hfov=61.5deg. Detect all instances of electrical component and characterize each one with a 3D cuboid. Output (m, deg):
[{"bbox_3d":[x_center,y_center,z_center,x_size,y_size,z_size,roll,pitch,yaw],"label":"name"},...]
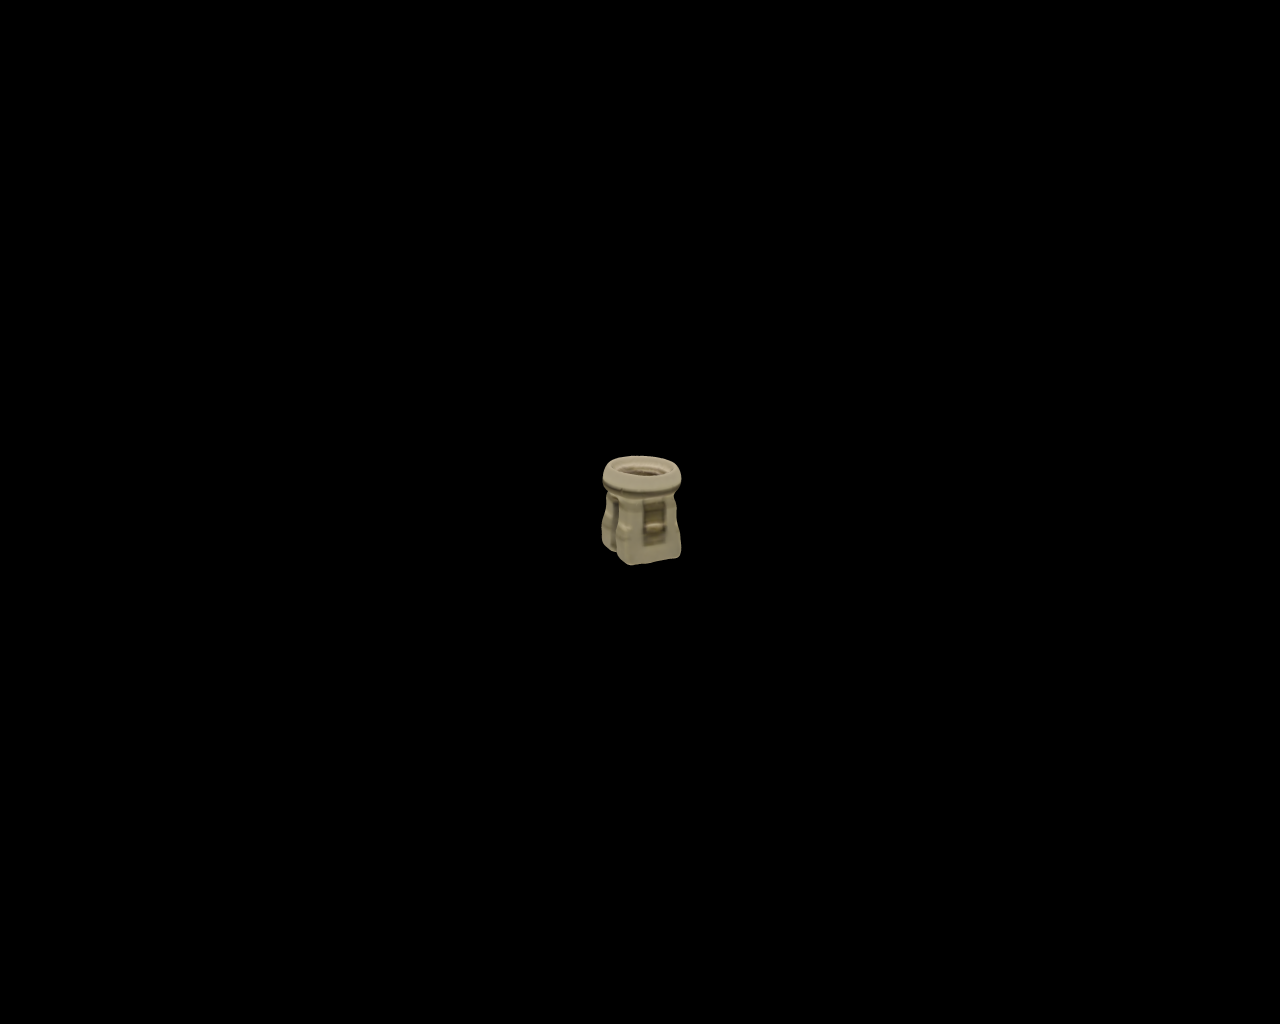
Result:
[{"bbox_3d":[0.001,-0.003,0.650,0.048,0.055,0.066,-8,20,-22],"label":"electrical component"}]
